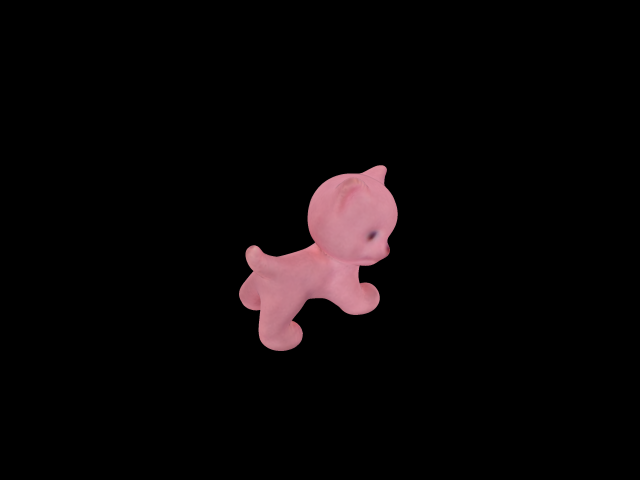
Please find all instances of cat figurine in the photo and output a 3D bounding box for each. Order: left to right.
[{"bbox_3d":[0.004,0.001,0.400,0.128,0.118,0.067,-24,50,-22],"label":"cat figurine"}]
